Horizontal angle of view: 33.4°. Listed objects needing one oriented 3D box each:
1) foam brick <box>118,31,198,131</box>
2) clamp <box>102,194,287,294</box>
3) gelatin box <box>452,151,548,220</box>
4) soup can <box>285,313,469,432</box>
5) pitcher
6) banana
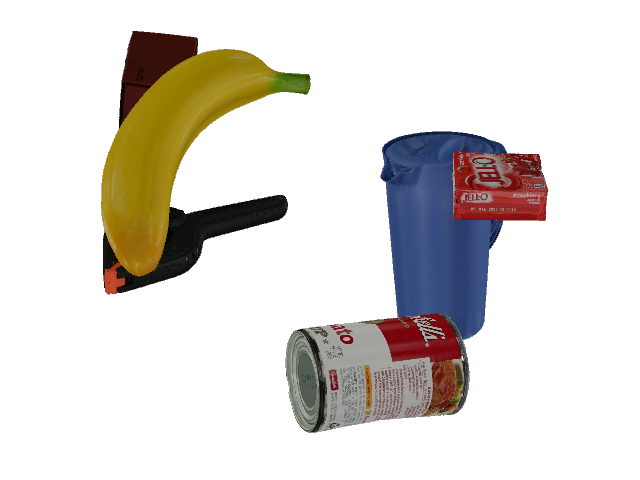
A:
[{"bbox_3d":[-0.124,-0.118,0.820,0.053,0.051,0.078,7,40,-6],"label":"foam brick"},{"bbox_3d":[-0.153,-0.019,1.037,0.165,0.036,0.209,25,40,22],"label":"clamp"},{"bbox_3d":[0.145,-0.046,0.871,0.073,0.030,0.089,2,24,6],"label":"gelatin box"},{"bbox_3d":[0.035,0.086,0.692,0.102,0.068,0.069,-4,1,-20],"label":"soup can"},{"bbox_3d":[0.153,-0.006,1.296,0.149,0.243,0.145,0,23,8],"label":"pitcher"},{"bbox_3d":[-0.074,-0.057,0.580,0.070,0.037,0.197,18,44,16],"label":"banana"}]
